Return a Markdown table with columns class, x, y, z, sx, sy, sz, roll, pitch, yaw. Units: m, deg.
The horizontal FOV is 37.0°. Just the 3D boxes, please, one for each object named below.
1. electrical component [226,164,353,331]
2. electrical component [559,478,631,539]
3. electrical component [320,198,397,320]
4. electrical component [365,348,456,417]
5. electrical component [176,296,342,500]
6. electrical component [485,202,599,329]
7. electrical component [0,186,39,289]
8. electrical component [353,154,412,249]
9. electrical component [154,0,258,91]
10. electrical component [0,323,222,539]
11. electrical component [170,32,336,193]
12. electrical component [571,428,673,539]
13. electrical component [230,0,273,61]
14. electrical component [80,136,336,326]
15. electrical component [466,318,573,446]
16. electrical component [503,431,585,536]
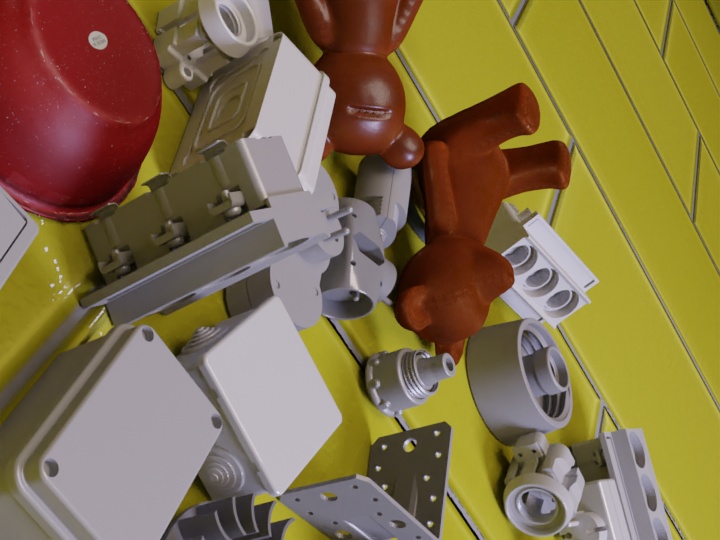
| class | x | y | z | sx | sy | sz | roll | pitch | yaw |
| --- | --- | --- | --- | --- | --- | --- | --- | --- | --- |
| electrical component | -0.036 | -0.021 | 0.700 | 0.052 | 0.074 | 0.138 | 45 | 37 | -35 |
| electrical component | 0.201 | 0.231 | 0.950 | 0.076 | 0.047 | 0.083 | 12 | 62 | -55 |
| electrical component | 0.000 | 0.000 | 0.775 | 0.079 | 0.043 | 0.077 | 37 | 43 | -42 |
| electrical component | 0.038 | 0.076 | 0.770 | 0.048 | 0.062 | 0.048 | 36 | 43 | -43 |
| electrical component | -0.065 | 0.075 | 0.617 | 0.099 | 0.048 | 0.100 | 63 | 30 | -10 |
| electrical component | 0.160 | -0.006 | 1.016 | 0.121 | 0.079 | 0.063 | 40 | 18 | -39 |
| electrical component | -0.187 | -0.016 | 0.465 | 0.096 | 0.061 | 0.061 | 51 | 34 | -28 |
| electrical component | 0.015 | -0.049 | 0.831 | 0.043 | 0.043 | 0.081 | 45 | 37 | -34 |
| electrical component | -0.100 | -0.153 | 0.698 | 0.048 | 0.055 | 0.066 | 38 | 42 | -42 |
| electrical component | -0.123 | 0.088 | 0.507 | 0.078 | 0.057 | 0.113 | 56 | 32 | -21 |
| electrical component | -0.066 | -0.087 | 0.689 | 0.057 | 0.078 | 0.113 | 44 | 38 | -32 |
| electrical component | 0.247 | 0.216 | 1.017 | 0.079 | 0.063 | 0.121 | 12 | 61 | -55 |
| electrical component | -0.076 | -0.160 | 0.751 | 0.045 | 0.045 | 0.055 | -19 | 89 | -60 |
| electrical component | -0.086 | -0.021 | 0.572 | 0.079 | 0.121 | 0.063 | -17 | 84 | -60 |
| electrical component | 0.146 | 0.093 | 0.936 | 0.108 | 0.060 | 0.108 | 36 | 43 | -43 |
| electrical component | 0.151 | 0.183 | 0.891 | 0.078 | 0.058 | 0.057 | 62 | 28 | -13 |
